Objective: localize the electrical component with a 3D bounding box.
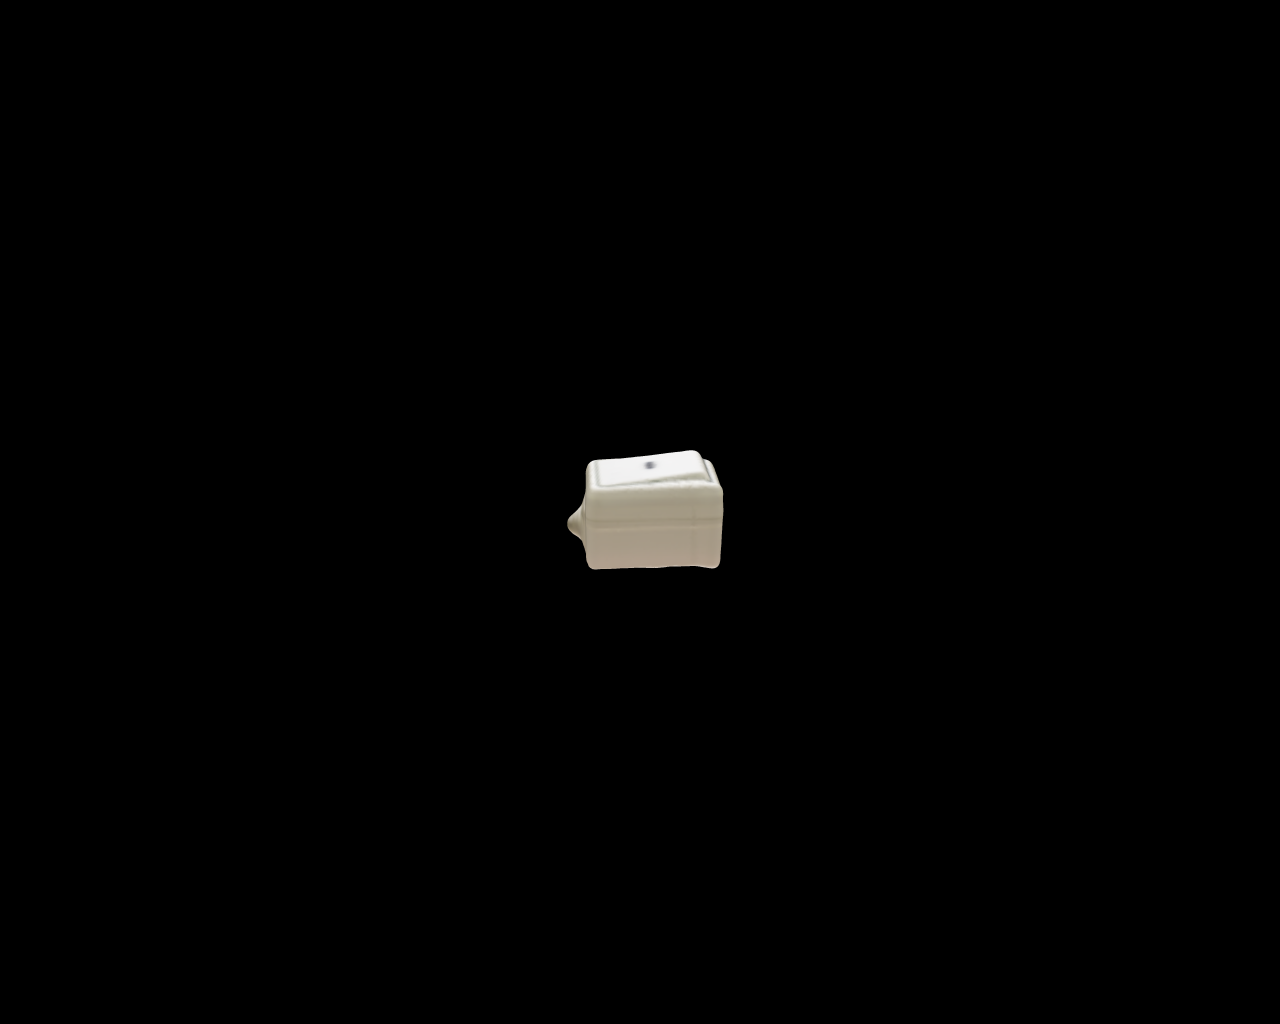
[{"bbox_3d":[0.001,-0.003,0.650,0.096,0.061,0.062,-1,20,-2],"label":"electrical component"}]
